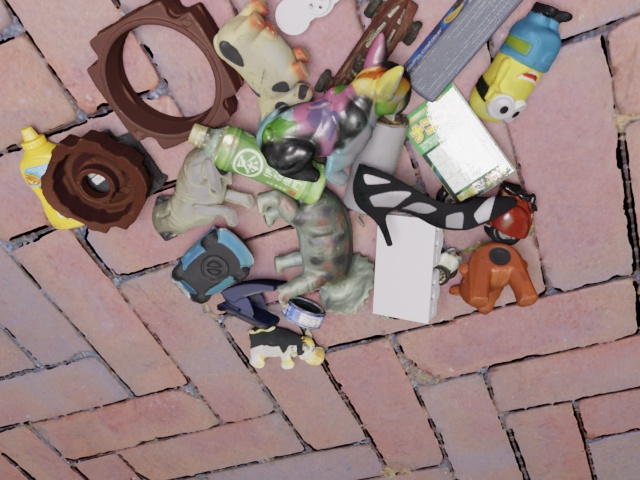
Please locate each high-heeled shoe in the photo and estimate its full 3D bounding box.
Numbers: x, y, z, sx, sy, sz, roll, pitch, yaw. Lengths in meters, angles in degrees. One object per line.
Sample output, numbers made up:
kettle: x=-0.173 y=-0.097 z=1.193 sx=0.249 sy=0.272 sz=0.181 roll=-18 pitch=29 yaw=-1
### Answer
high-heeled shoe: x=0.180 y=-0.080 z=0.862 sx=0.249 sy=0.086 sz=0.145 roll=-16 pitch=98 yaw=2

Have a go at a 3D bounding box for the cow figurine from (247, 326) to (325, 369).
cow figurine: x=-0.072 y=0.225 z=1.168 sx=0.167 sy=0.068 sz=0.098 roll=1 pitch=118 yaw=2

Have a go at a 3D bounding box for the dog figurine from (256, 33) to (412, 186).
dog figurine: x=0.028 y=-0.190 z=0.775 sx=0.191 sy=0.108 sz=0.219 roll=4 pitch=140 yaw=-33

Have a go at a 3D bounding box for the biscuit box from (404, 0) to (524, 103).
biscuit box: x=0.206 y=-0.303 z=0.795 sx=0.063 sy=0.059 sz=0.202 roll=32 pitch=119 yaw=-18

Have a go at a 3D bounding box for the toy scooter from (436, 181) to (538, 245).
toy scooter: x=0.307 y=-0.075 z=0.935 sx=0.184 sy=0.075 sz=0.135 roll=27 pitch=120 yaw=-9

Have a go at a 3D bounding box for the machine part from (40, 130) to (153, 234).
machine part: x=-0.373 y=-0.098 z=0.907 sx=0.179 sy=0.056 sz=0.179 roll=1 pitch=124 yaw=2

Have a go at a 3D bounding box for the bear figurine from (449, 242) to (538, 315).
bear figurine: x=0.306 y=0.092 z=0.986 sx=0.120 sy=0.132 sz=0.195 roll=0 pitch=148 yaw=1

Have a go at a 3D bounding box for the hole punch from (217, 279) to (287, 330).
hole punch: x=-0.131 y=0.111 z=1.061 sx=0.116 sy=0.142 sz=0.092 roll=19 pitch=97 yaw=9

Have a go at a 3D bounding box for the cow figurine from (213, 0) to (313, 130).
cow figurine: x=-0.079 y=-0.248 z=0.812 sx=0.127 sy=0.085 sz=0.194 roll=-22 pitch=137 yaw=28

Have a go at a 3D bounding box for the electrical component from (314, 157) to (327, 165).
electrical component: x=-0.018 y=-0.157 z=0.909 sx=0.102 sy=0.078 sz=0.045 roll=27 pitch=162 yaw=-18

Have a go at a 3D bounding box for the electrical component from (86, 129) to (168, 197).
electrical component: x=-0.358 y=-0.126 z=0.955 sx=0.115 sy=0.058 sz=0.134 roll=-25 pitch=118 yaw=17

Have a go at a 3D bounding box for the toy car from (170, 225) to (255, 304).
toy car: x=-0.200 y=0.042 z=1.026 sx=0.161 sy=0.103 sz=0.109 roll=-39 pitch=103 yaw=14

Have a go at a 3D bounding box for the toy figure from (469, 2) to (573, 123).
toy figure: x=0.297 y=-0.260 z=0.807 sx=0.082 sy=0.089 sz=0.180 roll=19 pitch=115 yaw=-11

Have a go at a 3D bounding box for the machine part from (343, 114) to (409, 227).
machine part: x=0.093 y=-0.131 z=0.909 sx=0.079 sy=0.079 sz=0.243 roll=10 pitch=125 yaw=-3

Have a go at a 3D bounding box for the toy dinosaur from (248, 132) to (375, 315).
toy dinosaur: x=-0.004 y=-0.010 z=0.979 sx=0.192 sy=0.131 sz=0.404 roll=-11 pitch=119 yaw=-3

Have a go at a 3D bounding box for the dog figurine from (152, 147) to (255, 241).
dog figurine: x=-0.235 y=-0.089 z=0.945 sx=0.191 sy=0.121 sz=0.172 roll=-7 pitch=106 yaw=22

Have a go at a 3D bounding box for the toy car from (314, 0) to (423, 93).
toy car: x=0.073 y=-0.279 z=0.824 sx=0.089 sy=0.053 sz=0.202 roll=34 pitch=121 yaw=-10

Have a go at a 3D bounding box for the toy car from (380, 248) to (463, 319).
toy car: x=0.194 y=0.090 z=1.048 sx=0.201 sy=0.073 sz=0.056 roll=-44 pitch=77 yaw=28

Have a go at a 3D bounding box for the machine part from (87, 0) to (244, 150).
machine part: x=-0.238 y=-0.258 z=0.841 sx=0.201 sy=0.087 sz=0.201 roll=-21 pitch=122 yaw=16
